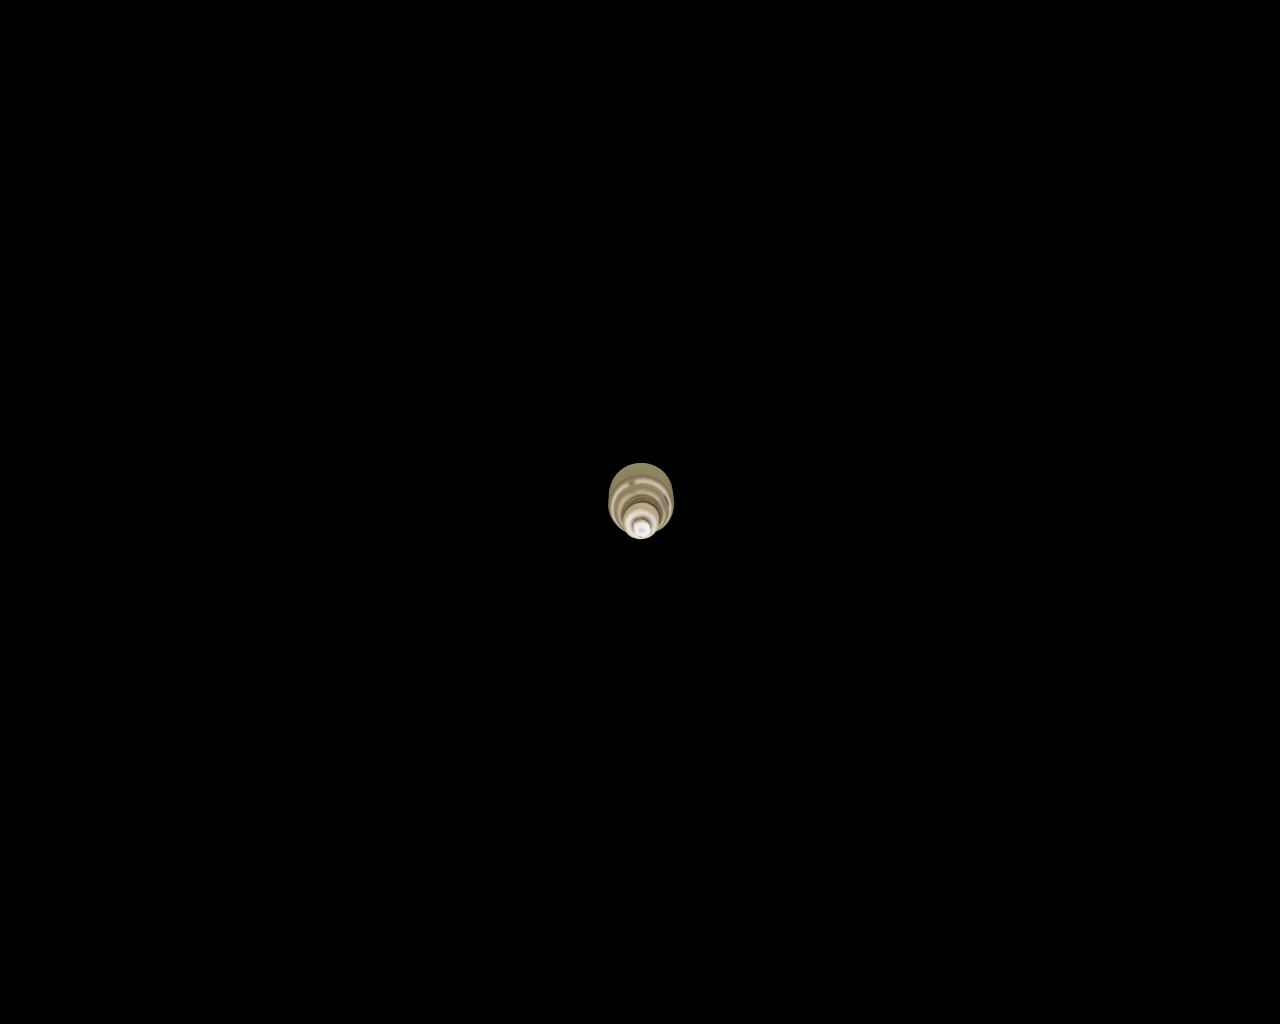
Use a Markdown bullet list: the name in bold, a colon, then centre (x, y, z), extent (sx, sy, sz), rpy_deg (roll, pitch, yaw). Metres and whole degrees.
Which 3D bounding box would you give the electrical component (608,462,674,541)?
- **electrical component**: centre (0.001, -0.003, 0.650), extent (0.040, 0.040, 0.078), rpy_deg (0, 20, 0)
